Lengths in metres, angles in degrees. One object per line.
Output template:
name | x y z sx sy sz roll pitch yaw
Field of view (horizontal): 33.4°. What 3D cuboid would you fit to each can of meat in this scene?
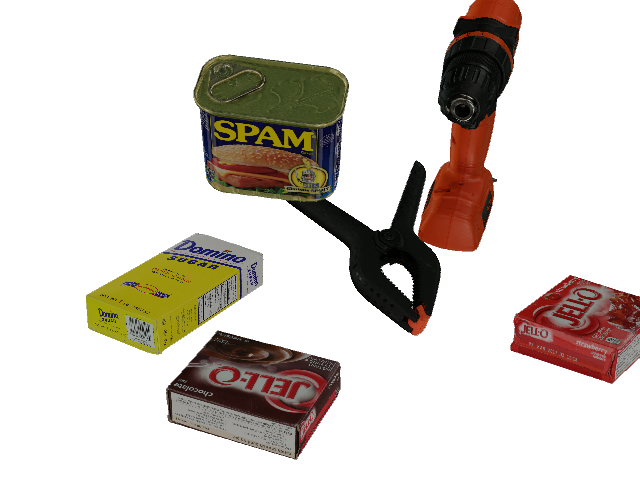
can of meat | -0.034 -0.075 0.744 0.102 0.057 0.084 8 -39 5

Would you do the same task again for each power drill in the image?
power drill | 0.120 -0.087 0.864 0.057 0.188 0.184 14 37 11

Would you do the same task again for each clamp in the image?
clamp | 0.055 0.004 1.091 0.164 0.210 0.036 -4 -36 -15

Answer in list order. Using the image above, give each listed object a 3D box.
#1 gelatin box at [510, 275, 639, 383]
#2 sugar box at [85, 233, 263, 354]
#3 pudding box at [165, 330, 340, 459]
gelatin box | 0.181 0.058 0.720 0.073 0.030 0.089 18 27 34
sugar box | -0.145 0.050 1.092 0.093 0.048 0.175 17 33 27
pudding box | -0.051 0.119 0.839 0.114 0.039 0.090 11 28 19
